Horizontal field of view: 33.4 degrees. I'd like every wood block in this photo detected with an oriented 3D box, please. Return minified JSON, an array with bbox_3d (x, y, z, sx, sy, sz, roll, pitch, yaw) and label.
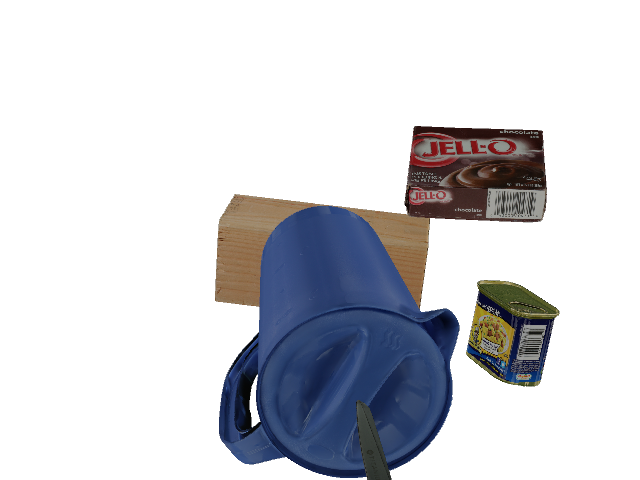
[{"bbox_3d":[0.003,0.019,1.090,0.206,0.091,0.090,7,22,5],"label":"wood block"}]

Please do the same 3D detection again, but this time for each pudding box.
[{"bbox_3d":[0.130,-0.057,0.889,0.113,0.039,0.090,4,39,6],"label":"pudding box"}]

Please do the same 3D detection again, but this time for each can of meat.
[{"bbox_3d":[0.203,0.099,1.143,0.057,0.084,0.102,2,17,-23],"label":"can of meat"}]

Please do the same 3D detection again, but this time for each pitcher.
[{"bbox_3d":[0.003,0.067,0.820,0.149,0.145,0.243,7,20,-9],"label":"pitcher"}]

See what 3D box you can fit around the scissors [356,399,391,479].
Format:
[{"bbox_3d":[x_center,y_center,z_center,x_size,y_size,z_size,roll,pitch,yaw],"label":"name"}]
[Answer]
[{"bbox_3d":[0.057,0.160,0.601,0.096,0.016,0.201,8,31,5],"label":"scissors"}]
